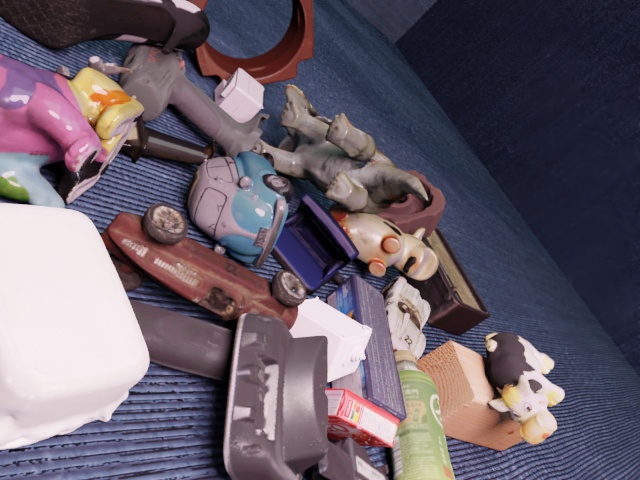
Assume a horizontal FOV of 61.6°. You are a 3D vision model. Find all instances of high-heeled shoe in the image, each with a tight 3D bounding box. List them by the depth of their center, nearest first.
[{"bbox_3d":[-0.260,-0.287,0.653,0.249,0.086,0.145,17,40,-13],"label":"high-heeled shoe"}]

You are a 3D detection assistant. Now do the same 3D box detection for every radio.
[{"bbox_3d":[0.212,0.058,1.006,0.131,0.073,0.230,21,36,-46],"label":"radio"}]

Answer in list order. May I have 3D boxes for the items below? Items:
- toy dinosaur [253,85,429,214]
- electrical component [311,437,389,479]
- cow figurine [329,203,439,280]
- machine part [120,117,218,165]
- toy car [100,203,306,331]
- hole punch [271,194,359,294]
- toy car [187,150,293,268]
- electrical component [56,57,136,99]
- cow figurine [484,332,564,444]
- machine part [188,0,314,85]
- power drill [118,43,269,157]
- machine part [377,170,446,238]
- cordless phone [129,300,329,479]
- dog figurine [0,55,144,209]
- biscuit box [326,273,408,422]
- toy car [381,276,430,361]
[{"bbox_3d":[0.039,-0.103,0.773,0.192,0.131,0.405,14,20,-47],"label":"toy dinosaur"},{"bbox_3d":[0.021,0.220,0.475,0.119,0.048,0.075,43,24,-36],"label":"electrical component"},{"bbox_3d":[0.097,0.004,0.852,0.195,0.085,0.127,28,21,3],"label":"cow figurine"},{"bbox_3d":[-0.189,-0.116,0.640,0.139,0.039,0.084,11,35,-39],"label":"machine part"},{"bbox_3d":[-0.105,0.040,0.499,0.202,0.089,0.053,32,34,-31],"label":"toy car"},{"bbox_3d":[-0.002,-0.002,0.734,0.142,0.092,0.116,47,21,5],"label":"hole punch"},{"bbox_3d":[-0.101,-0.051,0.626,0.103,0.109,0.162,12,32,-27],"label":"toy car"},{"bbox_3d":[-0.242,-0.157,0.579,0.078,0.045,0.102,5,45,-29],"label":"electrical component"},{"bbox_3d":[0.256,0.181,0.695,0.098,0.068,0.167,43,22,-1],"label":"cow figurine"},{"bbox_3d":[-0.116,-0.362,0.884,0.201,0.201,0.087,88,-16,-45],"label":"machine part"},{"bbox_3d":[-0.172,-0.206,0.751,0.207,0.086,0.232,41,28,-23],"label":"power drill"},{"bbox_3d":[0.132,-0.067,0.974,0.179,0.056,0.179,4,41,-3],"label":"machine part"},{"bbox_3d":[-0.089,0.121,0.445,0.184,0.088,0.147,21,44,-21],"label":"cordless phone"},{"bbox_3d":[-0.277,-0.123,0.436,0.219,0.108,0.192,38,28,-17],"label":"dog figurine"},{"bbox_3d":[0.051,0.133,0.656,0.062,0.059,0.203,35,29,-25],"label":"biscuit box"},{"bbox_3d":[0.124,0.116,0.803,0.073,0.056,0.202,46,25,-5],"label":"toy car"}]
